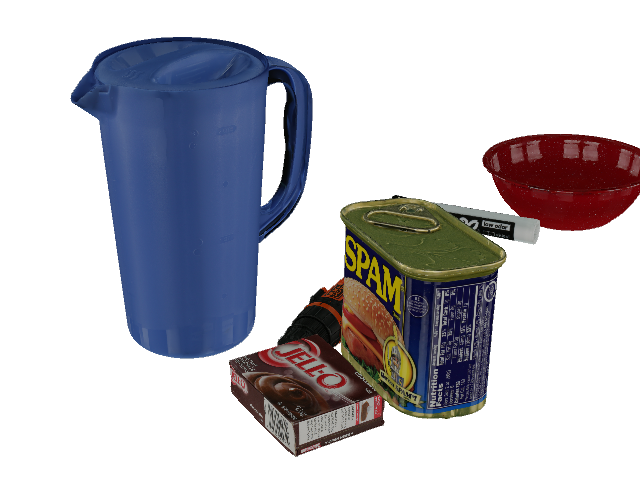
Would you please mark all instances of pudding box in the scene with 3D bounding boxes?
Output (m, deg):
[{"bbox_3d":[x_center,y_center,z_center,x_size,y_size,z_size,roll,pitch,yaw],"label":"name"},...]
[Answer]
[{"bbox_3d":[-0.012,0.127,0.896,0.089,0.039,0.114,-15,31,-28],"label":"pudding box"}]

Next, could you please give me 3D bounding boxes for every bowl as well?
[{"bbox_3d":[0.235,-0.052,1.019,0.162,0.055,0.162,-2,24,1],"label":"bowl"}]

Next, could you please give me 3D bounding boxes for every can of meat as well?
[{"bbox_3d":[0.049,0.034,0.556,0.057,0.084,0.102,-7,23,-21],"label":"can of meat"}]

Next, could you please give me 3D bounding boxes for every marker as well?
[{"bbox_3d":[0.106,-0.017,0.815,0.121,0.020,0.020,11,5,24],"label":"marker"}]

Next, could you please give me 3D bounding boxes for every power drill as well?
[{"bbox_3d":[0.067,0.095,1.112,0.188,0.057,0.184,11,28,25],"label":"power drill"}]

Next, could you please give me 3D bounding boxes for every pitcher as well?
[{"bbox_3d":[-0.097,-0.034,0.854,0.149,0.243,0.144,10,29,17],"label":"pitcher"}]
